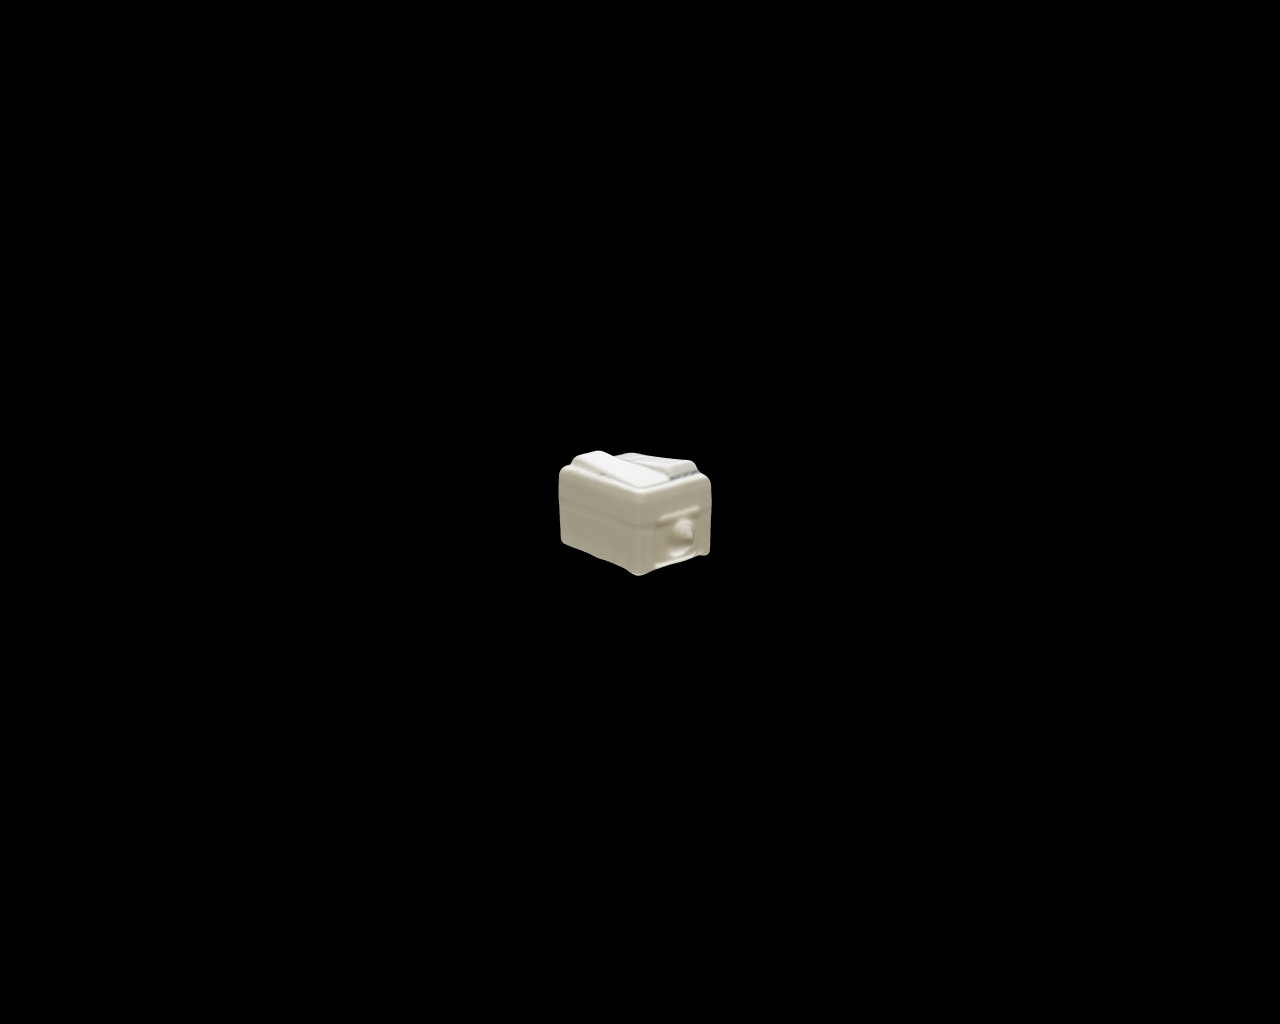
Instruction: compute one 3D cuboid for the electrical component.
[{"bbox_3d":[0.001,-0.003,0.650,0.062,0.061,0.096,-14,22,-38],"label":"electrical component"}]
